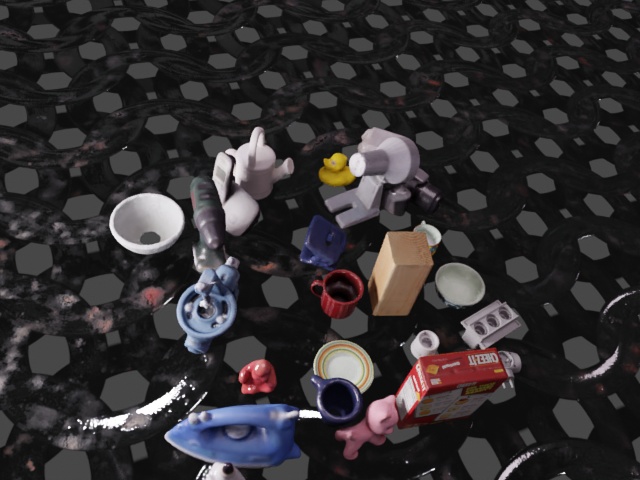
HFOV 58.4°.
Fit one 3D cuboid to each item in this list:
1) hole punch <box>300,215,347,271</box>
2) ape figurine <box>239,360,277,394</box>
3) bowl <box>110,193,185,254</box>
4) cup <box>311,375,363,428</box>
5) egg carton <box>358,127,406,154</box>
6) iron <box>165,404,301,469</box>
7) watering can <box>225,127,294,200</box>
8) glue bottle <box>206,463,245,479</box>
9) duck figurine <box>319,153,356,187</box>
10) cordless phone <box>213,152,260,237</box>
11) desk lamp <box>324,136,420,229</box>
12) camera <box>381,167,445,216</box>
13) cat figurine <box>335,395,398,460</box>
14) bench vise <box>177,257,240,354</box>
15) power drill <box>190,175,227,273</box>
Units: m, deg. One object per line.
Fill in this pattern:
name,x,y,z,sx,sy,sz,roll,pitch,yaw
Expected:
hole punch,0.013,0.005,1.389,0.101,0.091,0.109,16,51,2
ape figurine,-0.121,0.271,1.157,0.077,0.092,0.076,31,53,13
bowl,-0.401,-0.025,1.344,0.167,0.075,0.167,5,52,-7
cup,0.022,0.326,1.140,0.117,0.095,0.092,38,55,18
egg carton,0.186,-0.260,1.641,0.150,0.069,0.107,17,52,3
iron,-0.159,0.345,1.061,0.258,0.141,0.118,3,52,-9
watering can,-0.154,-0.201,1.451,0.173,0.194,0.101,-1,53,-11
glue bottle,-0.161,0.413,0.987,0.078,0.173,0.037,21,52,6
duck figurine,0.052,-0.198,1.557,0.104,0.086,0.077,4,52,-8
cordless phone,-0.209,-0.111,1.377,0.147,0.185,0.094,38,55,18
desk lamp,0.135,-0.154,1.457,0.204,0.213,0.117,-23,60,-25
camera,0.256,-0.128,1.532,0.136,0.101,0.143,34,54,16
cat figurine,0.099,0.359,1.114,0.128,0.118,0.067,-21,59,-24
bench vise,-0.229,0.104,1.184,0.121,0.220,0.207,5,52,-6
power drill,-0.247,-0.021,1.285,0.076,0.208,0.229,-8,55,-16
